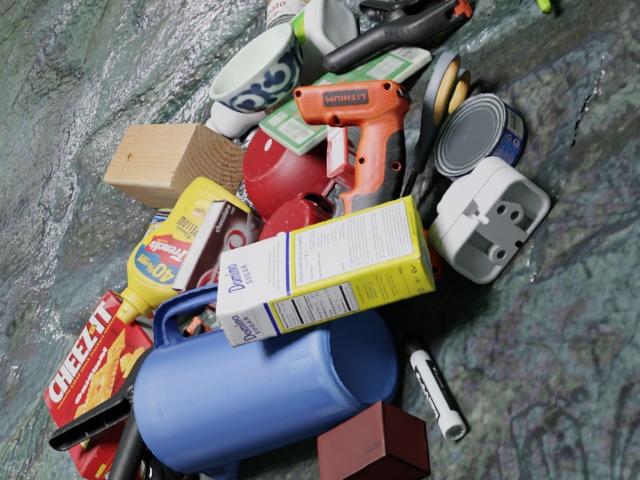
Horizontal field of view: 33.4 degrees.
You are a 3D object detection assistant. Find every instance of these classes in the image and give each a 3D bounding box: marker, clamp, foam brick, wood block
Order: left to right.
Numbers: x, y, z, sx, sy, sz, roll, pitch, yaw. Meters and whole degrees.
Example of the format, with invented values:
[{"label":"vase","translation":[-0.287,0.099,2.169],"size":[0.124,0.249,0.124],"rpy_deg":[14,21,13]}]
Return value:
[{"label":"clamp","translation":[-0.191,0.167,1.108],"size":[0.165,0.036,0.210],"rpy_deg":[14,63,50]},{"label":"wood block","translation":[-0.189,-0.093,1.388],"size":[0.206,0.090,0.091],"rpy_deg":[9,72,56]},{"label":"foam brick","translation":[0.043,0.178,0.879],"size":[0.078,0.051,0.053],"rpy_deg":[-36,40,33]},{"label":"clamp","translation":[0.081,-0.229,1.151],"size":[0.172,0.039,0.120],"rpy_deg":[-2,50,48]},{"label":"marker","translation":[0.093,0.118,0.890],"size":[0.020,0.020,0.121],"rpy_deg":[-48,34,18]}]

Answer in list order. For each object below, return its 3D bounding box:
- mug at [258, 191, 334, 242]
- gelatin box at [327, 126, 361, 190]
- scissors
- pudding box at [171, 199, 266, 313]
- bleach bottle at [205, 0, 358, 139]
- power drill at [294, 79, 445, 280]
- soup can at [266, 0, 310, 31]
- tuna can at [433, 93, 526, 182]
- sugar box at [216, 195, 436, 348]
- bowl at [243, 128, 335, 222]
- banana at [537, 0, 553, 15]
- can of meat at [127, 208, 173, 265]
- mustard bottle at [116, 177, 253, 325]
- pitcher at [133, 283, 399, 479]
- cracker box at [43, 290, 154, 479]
[{"label":"mug","translation":[-0.007,0.001,1.065],"size":[0.093,0.081,0.117],"rpy_deg":[-27,44,41]},{"label":"gelatin box","translation":[0.042,-0.084,1.077],"size":[0.030,0.073,0.089],"rpy_deg":[-35,40,35]},{"label":"scissors","translation":[0.104,-0.085,1.029],"size":[0.016,0.096,0.202],"rpy_deg":[24,113,22]},{"label":"pudding box","translation":[-0.098,0.024,1.165],"size":[0.039,0.090,0.113],"rpy_deg":[1,65,55]},{"label":"bleach bottle","translation":[-0.060,-0.193,1.319],"size":[0.251,0.068,0.102],"rpy_deg":[-36,39,36]},{"label":"power drill","translation":[0.018,-0.046,0.974],"size":[0.184,0.057,0.187],"rpy_deg":[-4,87,13]},{"label":"soup can","translation":[-0.033,-0.294,1.359],"size":[0.069,0.068,0.102],"rpy_deg":[-32,42,36]},{"label":"tuna can","translation":[0.145,-0.089,0.974],"size":[0.086,0.033,0.086],"rpy_deg":[-34,40,34]},{"label":"sugar box","translation":[0.003,0.026,0.894],"size":[0.176,0.048,0.093],"rpy_deg":[-18,32,11]},{"label":"bowl","translation":[-0.038,-0.095,1.214],"size":[0.162,0.055,0.162],"rpy_deg":[-35,39,34]},{"label":"banana","translation":[0.251,-0.303,1.007],"size":[0.070,0.037,0.198],"rpy_deg":[39,98,40]},{"label":"can of meat","translation":[-0.183,0.009,1.327],"size":[0.102,0.057,0.084],"rpy_deg":[6,67,55]},{"label":"mustard bottle","translation":[-0.166,0.021,1.239],"size":[0.096,0.058,0.191],"rpy_deg":[34,77,29]},{"label":"pitcher","translation":[-0.053,0.121,0.979],"size":[0.243,0.149,0.145],"rpy_deg":[-23,44,39]},{"label":"cracker box","translation":[-0.240,0.171,1.256],"size":[0.164,0.072,0.214],"rpy_deg":[-58,31,1]}]
